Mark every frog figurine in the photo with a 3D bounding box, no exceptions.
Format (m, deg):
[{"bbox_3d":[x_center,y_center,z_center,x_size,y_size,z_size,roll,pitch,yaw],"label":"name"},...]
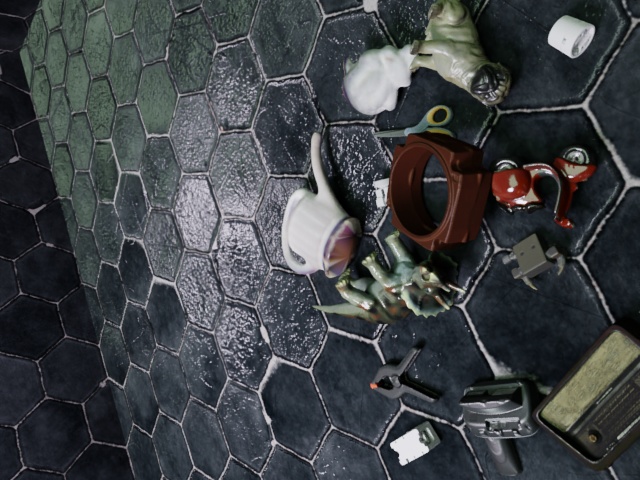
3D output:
[{"bbox_3d":[0.131,-0.331,1.065,0.159,0.125,0.135,-2,127,35],"label":"frog figurine"}]

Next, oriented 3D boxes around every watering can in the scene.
[{"bbox_3d":[0.004,-0.061,1.213,0.227,0.104,0.342,33,117,36],"label":"watering can"}]
